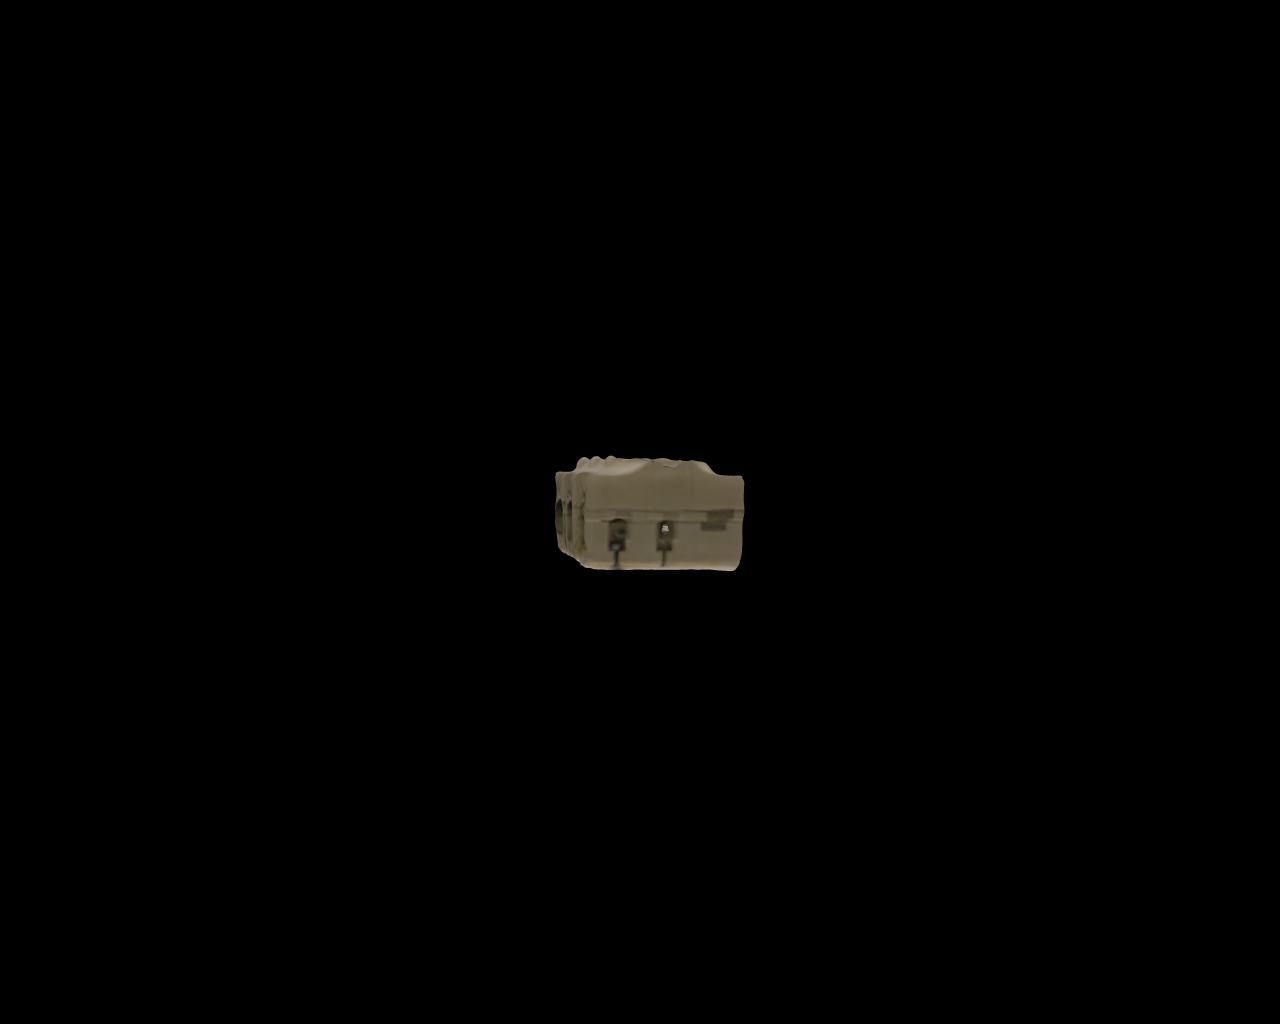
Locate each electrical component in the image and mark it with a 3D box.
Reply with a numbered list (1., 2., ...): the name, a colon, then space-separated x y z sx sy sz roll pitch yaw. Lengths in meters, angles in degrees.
1. electrical component: 0.001 -0.003 0.650 0.089 0.061 0.150 -1 3 -11
